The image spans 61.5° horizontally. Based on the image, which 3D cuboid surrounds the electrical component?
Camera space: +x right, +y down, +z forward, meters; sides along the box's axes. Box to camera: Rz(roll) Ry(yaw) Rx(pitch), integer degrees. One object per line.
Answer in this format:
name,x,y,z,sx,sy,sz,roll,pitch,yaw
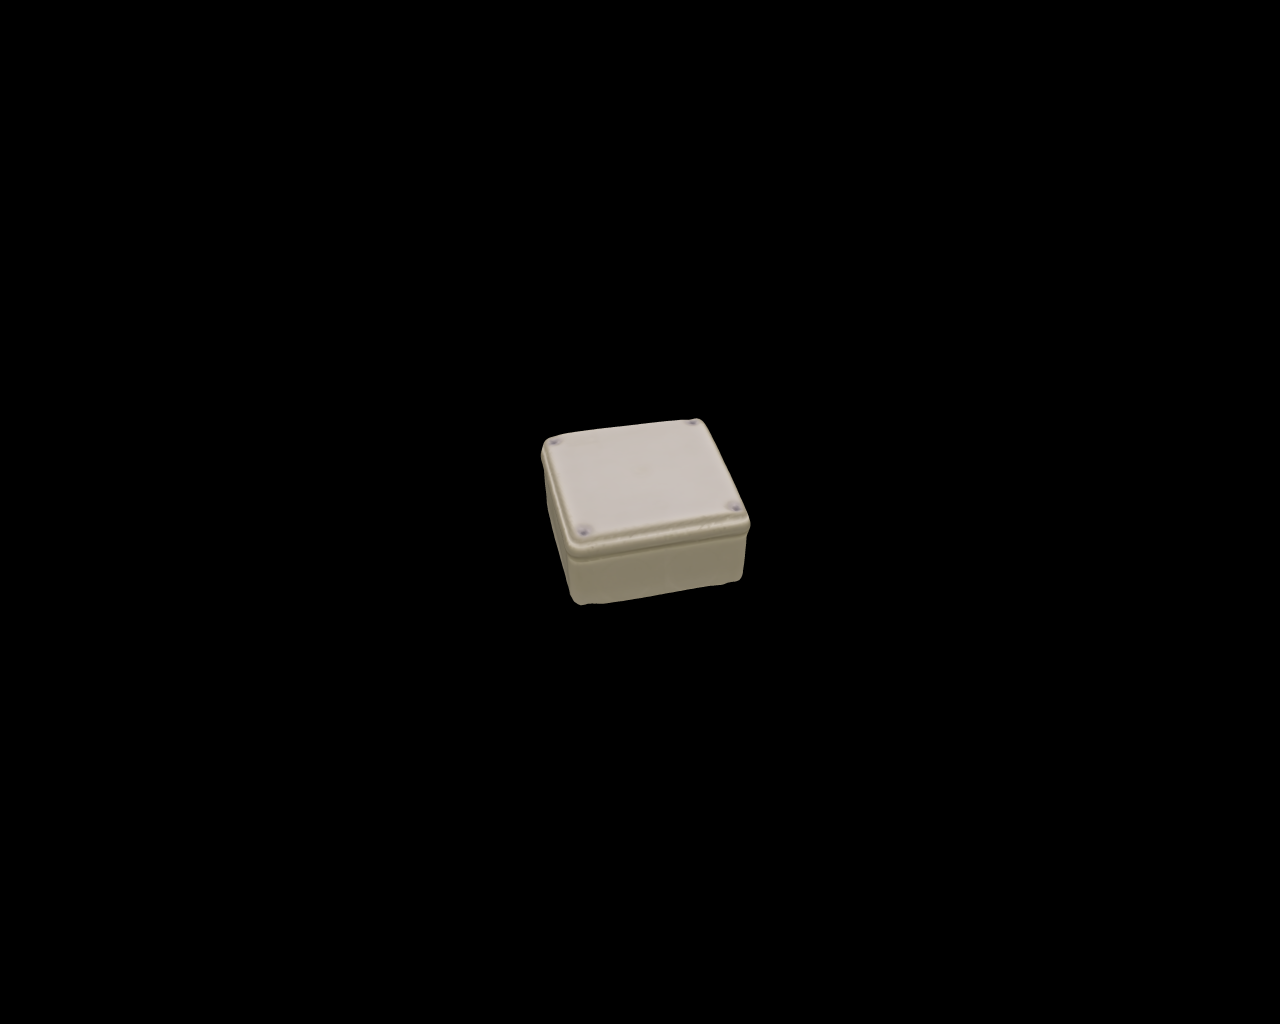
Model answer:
electrical component,0.001,-0.003,0.650,0.109,0.056,0.109,-8,40,-10
